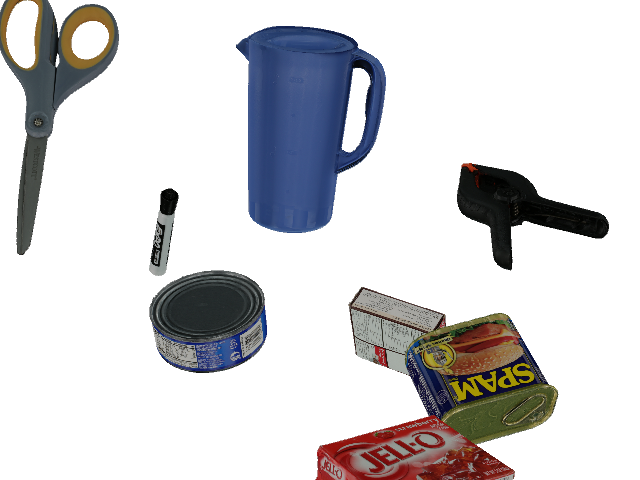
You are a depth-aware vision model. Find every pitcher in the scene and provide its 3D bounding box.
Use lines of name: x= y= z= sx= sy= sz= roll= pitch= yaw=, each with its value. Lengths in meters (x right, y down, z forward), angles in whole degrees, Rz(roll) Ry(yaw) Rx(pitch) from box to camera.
pitcher: x=-0.020 y=-0.135 z=1.320 sx=0.144 sy=0.243 sz=0.149 roll=-10 pitch=28 yaw=-29

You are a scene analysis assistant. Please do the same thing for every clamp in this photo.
clamp: x=0.197 y=-0.032 z=1.046 sx=0.120 sy=0.039 sz=0.171 roll=-8 pitch=34 yaw=-14

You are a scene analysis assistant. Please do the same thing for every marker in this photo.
marker: x=-0.168 y=-0.009 z=1.148 sx=0.020 sy=0.020 sz=0.121 roll=0 pitch=-44 yaw=-18

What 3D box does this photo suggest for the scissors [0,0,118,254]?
scissors: x=-0.184 y=-0.093 z=0.770 sx=0.096 sy=0.202 sz=0.016 roll=-10 pitch=-14 yaw=-11

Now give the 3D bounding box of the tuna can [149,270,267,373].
tuna can: x=-0.083 y=0.060 z=0.798 sx=0.086 sy=0.034 sz=0.086 roll=-3 pitch=33 yaw=2

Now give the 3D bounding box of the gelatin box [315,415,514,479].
gelatin box: x=0.053 y=0.135 z=0.607 sx=0.089 sy=0.030 sz=0.073 roll=-7 pitch=22 yaw=-33

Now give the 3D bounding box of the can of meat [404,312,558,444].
can of meat: x=0.128 y=0.113 z=0.873 sx=0.102 sy=0.057 sz=0.084 roll=-13 pitch=48 yaw=-12

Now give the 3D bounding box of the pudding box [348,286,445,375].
pudding box: x=0.092 y=0.111 z=1.244 sx=0.114 sy=0.090 sz=0.039 roll=16 pitch=46 yaw=26
